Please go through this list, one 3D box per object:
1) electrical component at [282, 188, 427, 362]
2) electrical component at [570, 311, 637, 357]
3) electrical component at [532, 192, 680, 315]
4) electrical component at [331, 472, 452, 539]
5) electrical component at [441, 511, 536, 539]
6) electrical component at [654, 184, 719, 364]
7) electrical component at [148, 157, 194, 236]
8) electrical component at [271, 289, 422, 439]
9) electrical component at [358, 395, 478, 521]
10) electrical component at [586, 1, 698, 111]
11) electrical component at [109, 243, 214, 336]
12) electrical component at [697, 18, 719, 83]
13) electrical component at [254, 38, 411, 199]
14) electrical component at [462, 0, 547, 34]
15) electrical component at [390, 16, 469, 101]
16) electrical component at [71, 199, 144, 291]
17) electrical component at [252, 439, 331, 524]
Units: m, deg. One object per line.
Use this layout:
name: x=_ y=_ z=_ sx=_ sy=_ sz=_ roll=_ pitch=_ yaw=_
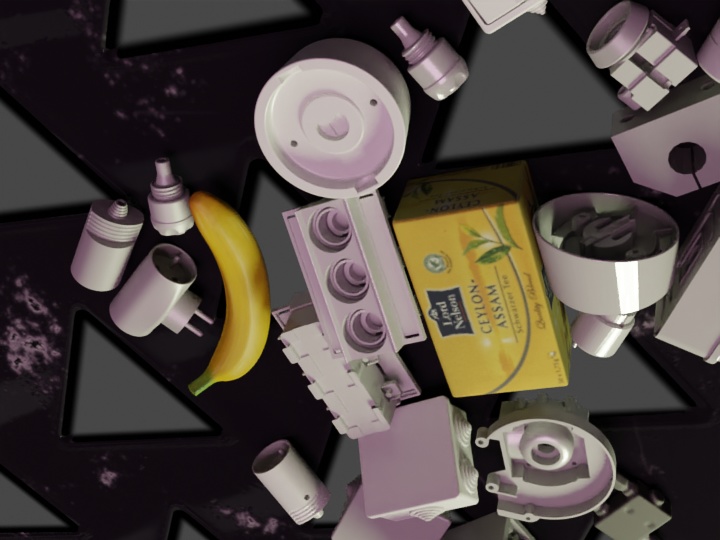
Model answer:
electrical component: x=0.000 y=0.000 z=0.824 sx=0.079 sy=0.063 sz=0.121 roll=-14 pitch=102 yaw=24
electrical component: x=0.192 y=0.032 z=0.824 sx=0.040 sy=0.040 sz=0.078 roll=23 pitch=127 yaw=-1
electrical component: x=0.175 y=-0.016 z=0.761 sx=0.099 sy=0.099 sz=0.064 roll=-3 pitch=129 yaw=17
electrical component: x=0.032 y=0.224 z=0.996 sx=0.100 sy=0.048 sz=0.099 roll=24 pitch=127 yaw=-2
electrical component: x=0.107 y=0.300 z=0.965 sx=0.089 sy=0.150 sz=0.061 roll=-30 pitch=111 yaw=30
electrical component: x=0.261 y=0.002 z=0.762 sx=0.057 sy=0.078 sz=0.113 roll=23 pitch=127 yaw=3
electrical component: x=-0.153 y=-0.060 z=0.858 sx=0.035 sy=0.035 sz=0.061 roll=3 pitch=122 yaw=13
electrical component: x=-0.014 y=0.076 z=0.897 sx=0.079 sy=0.063 sz=0.121 roll=-20 pitch=117 yaw=26
electrical component: x=0.050 y=0.164 z=0.921 sx=0.100 sy=0.099 sz=0.048 roll=-18 pitch=152 yaw=24
electrical component: x=0.183 y=-0.143 z=0.703 sx=0.055 sy=0.048 sz=0.066 roll=33 pitch=126 yaw=-18
electrical component: x=-0.162 y=0.028 z=0.915 sx=0.079 sy=0.043 sz=0.077 roll=36 pitch=125 yaw=-11
electrical component: x=0.292 y=-0.135 z=0.674 sx=0.138 sy=0.052 sz=0.073 roll=24 pitch=126 yaw=-1
electrical component: x=-0.015 y=-0.112 z=0.767 sx=0.108 sy=0.060 sz=0.108 roll=7 pitch=125 yaw=10
electrical component: x=0.089 y=-0.197 z=0.680 sx=0.062 sy=0.061 sz=0.096 roll=-28 pitch=113 yaw=29
electrical component: x=0.045 y=-0.149 z=0.743 sx=0.035 sy=0.035 sz=0.061 roll=-35 pitch=106 yaw=32
electrical component: x=-0.208 y=-0.026 z=0.891 sx=0.043 sy=0.043 sz=0.081 roll=27 pitch=127 yaw=-4
electrical component: x=-0.061 y=0.202 z=1.009 sx=0.043 sy=0.043 sz=0.081 roll=-23 pitch=115 yaw=27
